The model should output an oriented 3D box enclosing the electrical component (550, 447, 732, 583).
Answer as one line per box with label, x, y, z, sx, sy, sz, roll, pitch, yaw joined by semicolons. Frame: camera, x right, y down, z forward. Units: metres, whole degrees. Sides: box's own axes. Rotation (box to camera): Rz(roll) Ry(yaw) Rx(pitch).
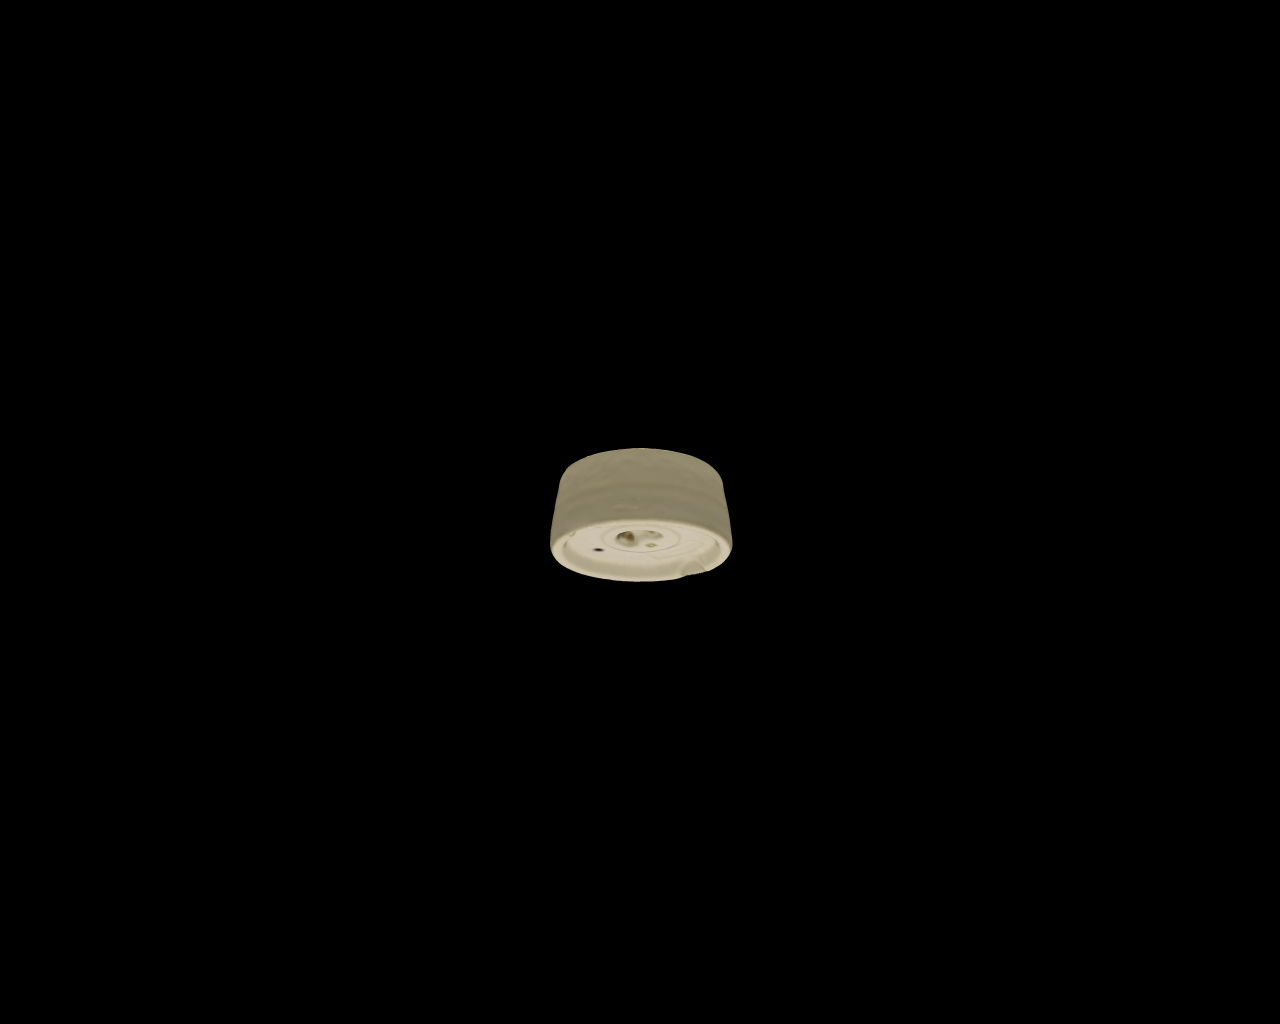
electrical component;0.001;-0.003;0.650;0.108;0.060;0.108;0;-22;0
